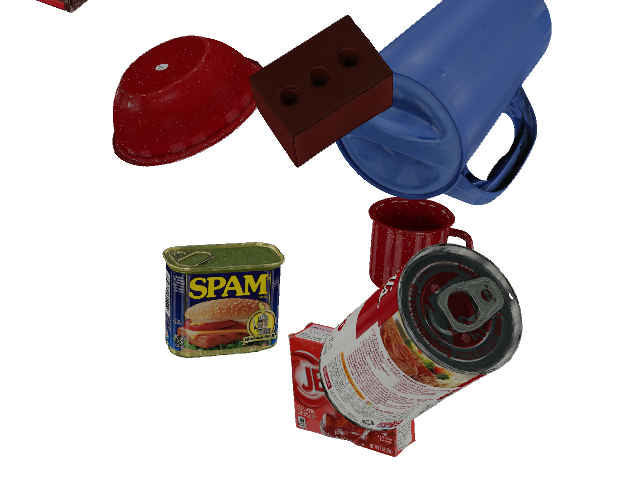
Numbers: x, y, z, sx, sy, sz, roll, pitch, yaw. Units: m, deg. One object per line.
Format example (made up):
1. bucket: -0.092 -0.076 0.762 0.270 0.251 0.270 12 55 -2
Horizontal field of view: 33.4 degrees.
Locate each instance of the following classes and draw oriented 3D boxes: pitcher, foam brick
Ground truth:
1. pitcher: 0.132 -0.148 1.003 0.145 0.149 0.242 9 41 35
2. foam brick: 0.001 -0.095 0.683 0.078 0.053 0.051 -34 -15 -5

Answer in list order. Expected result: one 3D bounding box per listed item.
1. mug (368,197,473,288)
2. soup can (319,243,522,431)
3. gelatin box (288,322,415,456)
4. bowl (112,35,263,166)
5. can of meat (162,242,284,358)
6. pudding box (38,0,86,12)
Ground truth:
1. mug: 0.108 0.009 1.161 0.117 0.081 0.093 7 26 6
2. soup can: 0.049 0.053 0.552 0.068 0.068 0.102 0 -25 -25
3. gelatin box: 0.021 0.103 0.743 0.089 0.073 0.030 10 23 35
4. bowl: -0.134 -0.141 0.992 0.162 0.055 0.162 -17 38 14
5. can of meat: -0.085 0.051 0.925 0.102 0.084 0.057 -3 19 -18
6. pudding box: -0.200 -0.221 0.801 0.090 0.039 0.113 20 38 6
